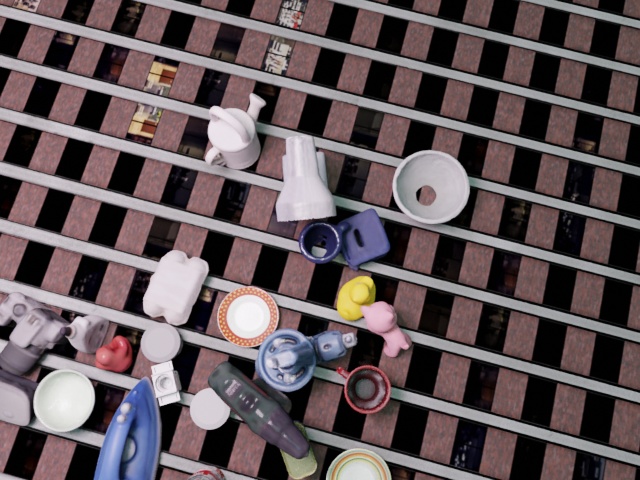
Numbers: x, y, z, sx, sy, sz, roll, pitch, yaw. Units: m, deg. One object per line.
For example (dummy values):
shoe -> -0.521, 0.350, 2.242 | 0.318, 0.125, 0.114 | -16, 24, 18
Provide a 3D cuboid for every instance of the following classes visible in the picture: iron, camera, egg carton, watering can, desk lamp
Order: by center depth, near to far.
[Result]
iron -> -0.381, 0.398, 1.110 | 0.118, 0.141, 0.258 | 7, 78, 1
camera -> -0.607, 0.197, 1.171 | 0.143, 0.101, 0.137 | 33, 80, 6
desk lamp -> -0.034, -0.117, 1.188 | 0.118, 0.213, 0.203 | -6, 78, -1
egg carton -> -0.305, 0.100, 1.212 | 0.107, 0.069, 0.150 | 20, 78, 4
watering can -> -0.183, -0.236, 1.221 | 0.101, 0.194, 0.173 | 16, 78, 3

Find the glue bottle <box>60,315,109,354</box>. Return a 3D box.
glue bottle -> -0.474, 0.184, 1.139 | 0.037, 0.173, 0.078 | 19, 78, 4

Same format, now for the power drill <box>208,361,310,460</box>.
power drill -> -0.108, 0.322, 1.096 | 0.229, 0.208, 0.076 | 38, 80, 7

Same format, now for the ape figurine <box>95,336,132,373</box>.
ape figurine -> -0.427, 0.236, 1.169 | 0.078, 0.092, 0.076 | -31, 80, -7

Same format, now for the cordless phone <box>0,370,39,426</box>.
cordless phone -> -0.644, 0.307, 1.104 | 0.147, 0.185, 0.094 | 14, 78, 3

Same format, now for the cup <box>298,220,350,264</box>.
cup -> 0.011, 0.004, 1.223 | 0.118, 0.095, 0.091 | -35, 80, -7

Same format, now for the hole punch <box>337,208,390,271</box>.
hole punch -> 0.091, 0.000, 1.227 | 0.101, 0.091, 0.108 | -20, 79, -5

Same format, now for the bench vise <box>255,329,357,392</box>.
bench vise -> -0.036, 0.212, 1.114 | 0.207, 0.220, 0.121 | -35, 80, -7

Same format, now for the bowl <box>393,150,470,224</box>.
bowl -> 0.238, -0.108, 1.260 | 0.167, 0.075, 0.167 | 0, 78, -1

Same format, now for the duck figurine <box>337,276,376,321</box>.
duck figurine -> 0.079, 0.120, 1.203 | 0.077, 0.086, 0.105 | 34, 80, 7

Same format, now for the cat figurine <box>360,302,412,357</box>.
cat figurine -> 0.139, 0.177, 1.176 | 0.067, 0.118, 0.127 | -37, 81, -8
